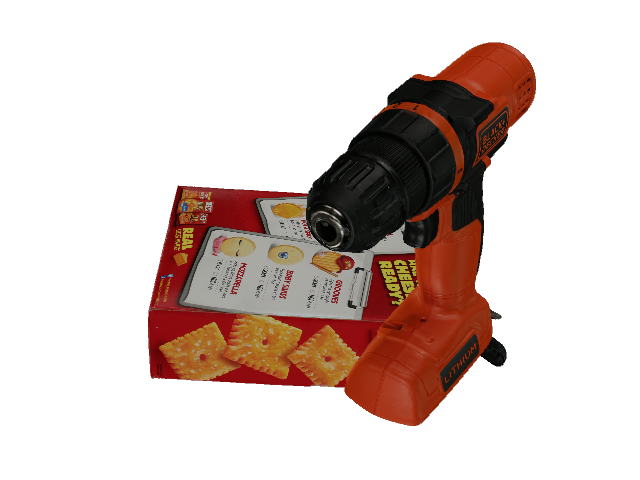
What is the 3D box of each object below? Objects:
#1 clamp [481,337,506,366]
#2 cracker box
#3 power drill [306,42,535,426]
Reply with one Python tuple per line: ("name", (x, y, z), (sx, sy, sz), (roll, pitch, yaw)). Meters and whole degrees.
("clamp", (0.124, 0.077, 1.122), (0.120, 0.171, 0.039), (3, -44, -11))
("cracker box", (-0.012, 0.034, 0.796), (0.213, 0.072, 0.164), (4, 34, -2))
("power drill", (0.052, 0.006, 0.565), (0.057, 0.188, 0.184), (24, 42, 26))
